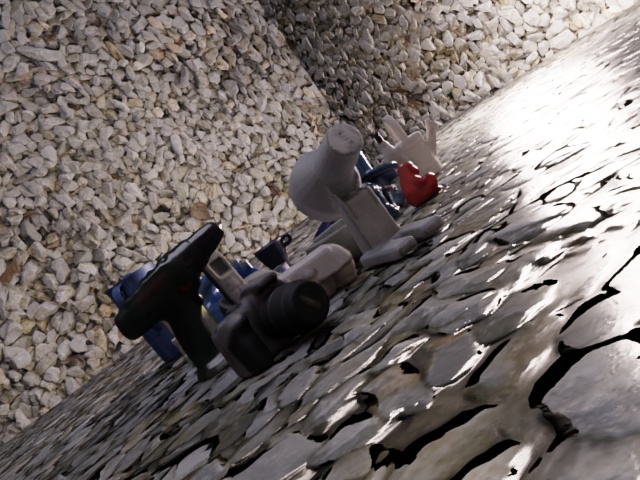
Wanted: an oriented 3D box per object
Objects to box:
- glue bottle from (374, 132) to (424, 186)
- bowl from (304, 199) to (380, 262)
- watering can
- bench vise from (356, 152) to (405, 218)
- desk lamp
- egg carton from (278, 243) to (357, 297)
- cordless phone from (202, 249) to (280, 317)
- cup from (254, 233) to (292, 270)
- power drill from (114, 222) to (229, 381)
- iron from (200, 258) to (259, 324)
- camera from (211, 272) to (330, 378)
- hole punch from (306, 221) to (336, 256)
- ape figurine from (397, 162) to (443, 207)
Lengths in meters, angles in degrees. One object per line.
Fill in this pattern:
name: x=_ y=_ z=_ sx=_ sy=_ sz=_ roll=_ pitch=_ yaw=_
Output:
glue bottle: x=0.185 y=-0.191 z=1.403 sx=0.078 sy=0.173 sz=0.037 roll=-35 pitch=6 yaw=-3
bowl: x=0.058 y=-0.002 z=1.049 sx=0.167 sy=0.075 sz=0.167 roll=-35 pitch=5 yaw=4
watering can: x=0.227 y=-0.241 z=1.468 sx=0.173 sy=0.194 sz=0.100 roll=-37 pitch=6 yaw=-20
bench vise: x=0.108 y=-0.148 z=1.243 sx=0.121 sy=0.220 sz=0.207 roll=-34 pitch=5 yaw=8
desk lamp: x=0.057 y=-0.069 z=0.892 sx=0.118 sy=0.213 sz=0.203 roll=-38 pitch=6 yaw=-24
egg carton: x=-0.013 y=0.065 z=0.923 sx=0.150 sy=0.069 sz=0.107 roll=-36 pitch=5 yaw=-4
cordless phone: x=-0.146 y=0.070 z=1.087 sx=0.094 sy=0.185 sz=0.148 roll=-31 pitch=7 yaw=37
cup: x=-0.113 y=0.043 z=1.625 sx=0.118 sy=0.095 sz=0.091 roll=-35 pitch=5 yaw=2
power drill: x=-0.204 y=0.112 z=0.942 sx=0.230 sy=0.208 sz=0.075 roll=-36 pitch=6 yaw=-13
iron: x=-0.188 y=0.108 z=1.249 sx=0.257 sy=0.141 sz=0.119 roll=-31 pitch=7 yaw=36
camera: x=-0.062 y=0.098 z=0.764 sx=0.143 sy=0.101 sz=0.136 roll=-39 pitch=7 yaw=-36
hole punch: x=0.011 y=0.004 z=1.200 sx=0.101 sy=0.091 sz=0.108 roll=-36 pitch=5 yaw=-5
ape figurine: x=0.191 y=-0.119 z=1.161 sx=0.076 sy=0.092 sz=0.077 roll=-37 pitch=6 yaw=-17
